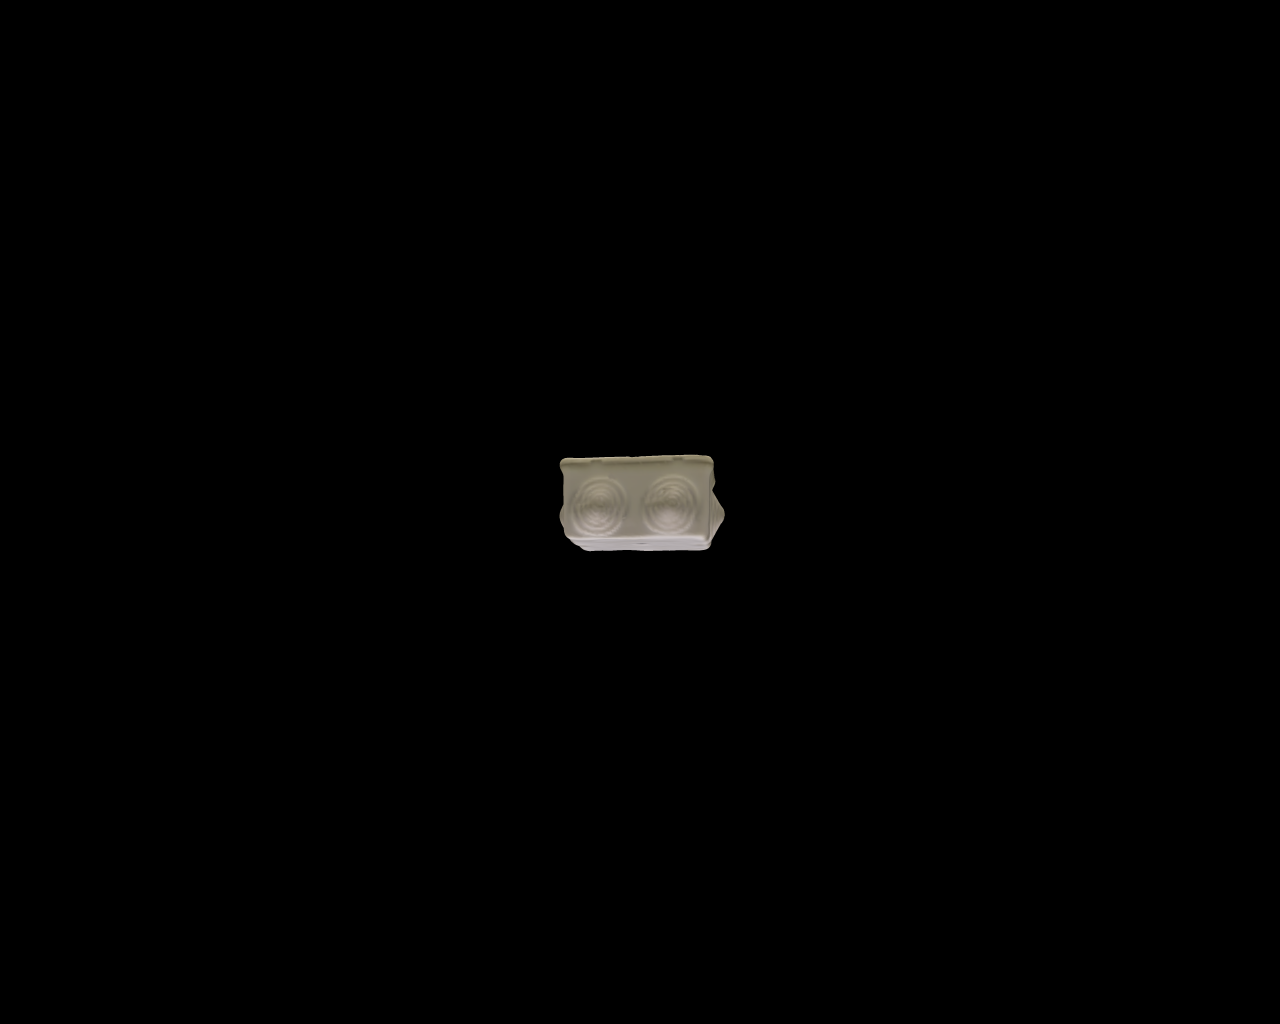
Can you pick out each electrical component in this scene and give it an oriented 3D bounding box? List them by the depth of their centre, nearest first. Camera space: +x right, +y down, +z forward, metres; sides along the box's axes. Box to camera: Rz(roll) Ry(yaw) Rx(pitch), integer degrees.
[{"bbox_3d":[0.001,-0.003,0.650,0.100,0.048,0.099,-1,-7,5],"label":"electrical component"}]
